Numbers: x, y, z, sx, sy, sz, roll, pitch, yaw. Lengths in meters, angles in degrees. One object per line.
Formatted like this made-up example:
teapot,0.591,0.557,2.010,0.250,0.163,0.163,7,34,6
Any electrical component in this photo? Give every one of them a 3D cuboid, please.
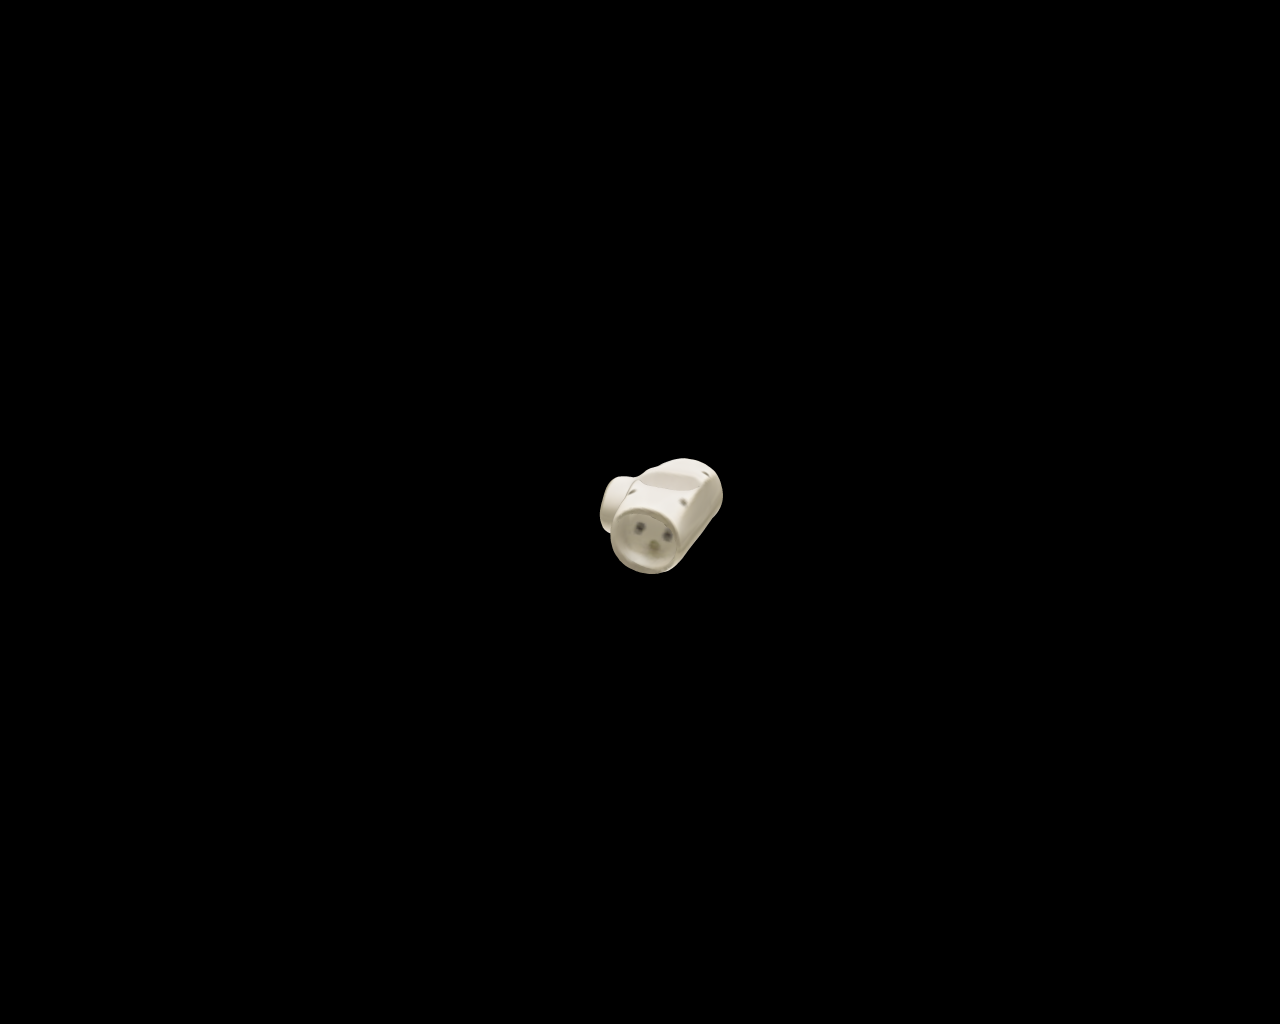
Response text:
electrical component,0.001,-0.003,0.650,0.079,0.043,0.077,11,29,21
